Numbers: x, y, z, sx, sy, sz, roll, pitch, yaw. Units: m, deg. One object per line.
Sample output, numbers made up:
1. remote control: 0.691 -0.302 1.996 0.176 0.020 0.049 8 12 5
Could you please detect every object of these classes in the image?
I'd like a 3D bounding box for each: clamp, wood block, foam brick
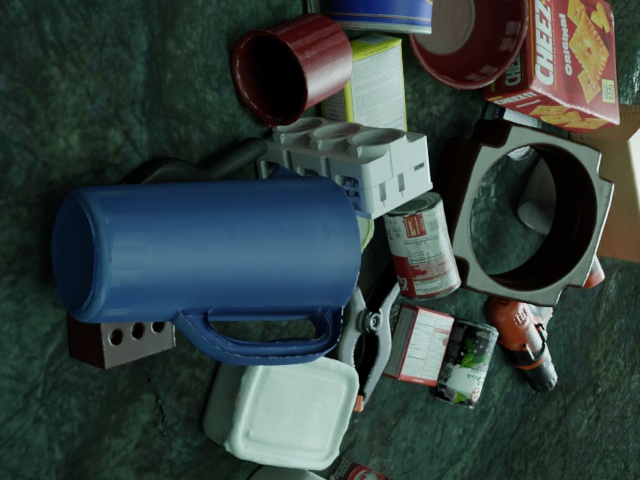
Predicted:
1. clamp: 0.054 0.082 1.183 0.164 0.036 0.210 -3 98 -45
2. clamp: -0.116 -0.026 0.977 0.171 0.039 0.120 -13 104 -37
3. wood block: 0.426 -0.078 1.488 0.090 0.091 0.206 -42 127 -31
4. foam brick: -0.174 0.074 0.933 0.078 0.051 0.053 -16 111 -43

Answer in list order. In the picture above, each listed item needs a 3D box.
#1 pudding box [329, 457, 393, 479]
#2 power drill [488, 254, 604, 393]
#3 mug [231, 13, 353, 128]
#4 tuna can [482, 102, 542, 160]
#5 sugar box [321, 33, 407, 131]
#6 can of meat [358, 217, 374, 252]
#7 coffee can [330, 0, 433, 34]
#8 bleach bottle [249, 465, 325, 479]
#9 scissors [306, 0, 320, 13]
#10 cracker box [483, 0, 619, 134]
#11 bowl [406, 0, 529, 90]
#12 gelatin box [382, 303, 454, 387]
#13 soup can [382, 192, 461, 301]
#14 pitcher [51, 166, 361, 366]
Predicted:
1. pudding box: 0.038 0.308 1.185 0.039 0.090 0.113 46 67 -43
2. power drill: 0.311 0.092 1.437 0.187 0.057 0.184 -52 132 -24
3. mug: -0.026 -0.156 1.011 0.081 0.093 0.117 -34 154 -42
4. tuna can: 0.236 -0.142 1.315 0.085 0.034 0.086 -14 110 -43
5. sugar box: 0.047 -0.118 1.115 0.093 0.048 0.176 -26 124 -39
6. can of meat: -0.007 0.001 1.064 0.102 0.084 0.057 -57 134 -19
7. coffee can: 0.064 -0.277 1.051 0.102 0.103 0.140 -7 105 -45
8. bleach bottle: 0.035 0.301 1.062 0.068 0.251 0.102 -37 124 -34
9. scissors: -0.024 -0.274 1.025 0.096 0.016 0.202 -3 102 -44
10. cracker box: 0.279 -0.230 1.281 0.213 0.072 0.164 10 75 -47
11. bowl: 0.148 -0.246 1.163 0.161 0.055 0.162 -5 102 -27
12. gelatin box: 0.116 0.124 1.264 0.073 0.030 0.089 17 88 -46
13. soup can: 0.110 0.006 1.159 0.068 0.069 0.102 -29 113 -38
14. pitcher: -0.092 0.019 0.897 0.242 0.149 0.145 -2 110 -35
